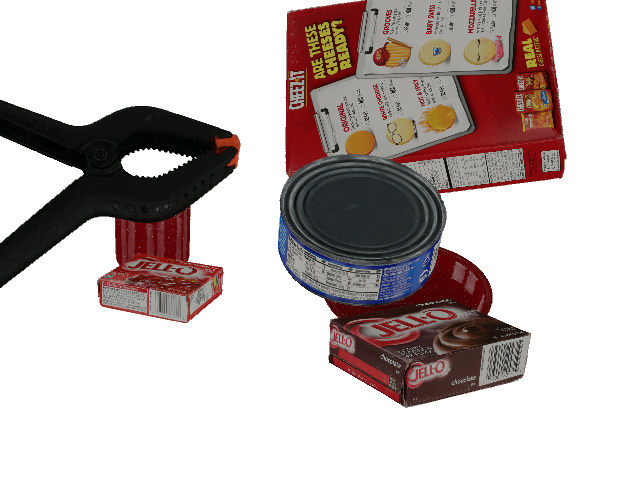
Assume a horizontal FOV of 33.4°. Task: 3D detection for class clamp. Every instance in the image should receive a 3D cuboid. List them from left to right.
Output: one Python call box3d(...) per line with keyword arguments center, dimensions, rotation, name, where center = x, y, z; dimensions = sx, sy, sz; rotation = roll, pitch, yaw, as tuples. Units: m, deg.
box3d(center=(-0.159, -0.042, 0.757), dimensions=(0.209, 0.164, 0.036), rotation=(-3, -29, -12), name="clamp")

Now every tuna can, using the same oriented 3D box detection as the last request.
box3d(center=(0.021, -0.006, 0.555), dimensions=(0.086, 0.034, 0.086), rotation=(3, 42, -3), name="tuna can")

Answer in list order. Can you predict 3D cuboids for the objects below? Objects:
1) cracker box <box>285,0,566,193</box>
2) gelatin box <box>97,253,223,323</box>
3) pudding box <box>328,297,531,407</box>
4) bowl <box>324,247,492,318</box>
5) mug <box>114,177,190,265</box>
box3d(center=(0.083, -0.119, 0.868), dimensions=(0.214, 0.164, 0.072), rotation=(-7, -29, 12), name="cracker box")
box3d(center=(-0.141, 0.040, 0.948), dimensions=(0.089, 0.030, 0.073), rotation=(10, 20, 18), name="gelatin box")
box3d(center=(0.075, 0.076, 0.748), dimensions=(0.113, 0.039, 0.090), rotation=(-5, 18, -34), name="pudding box")
box3d(center=(0.081, 0.066, 1.024), dimensions=(0.162, 0.055, 0.162), rotation=(1, 34, -1), name="bowl")
box3d(center=(-0.191, -0.019, 1.180), dimensions=(0.093, 0.081, 0.117), rotation=(-15, 33, -33), name="mug")
